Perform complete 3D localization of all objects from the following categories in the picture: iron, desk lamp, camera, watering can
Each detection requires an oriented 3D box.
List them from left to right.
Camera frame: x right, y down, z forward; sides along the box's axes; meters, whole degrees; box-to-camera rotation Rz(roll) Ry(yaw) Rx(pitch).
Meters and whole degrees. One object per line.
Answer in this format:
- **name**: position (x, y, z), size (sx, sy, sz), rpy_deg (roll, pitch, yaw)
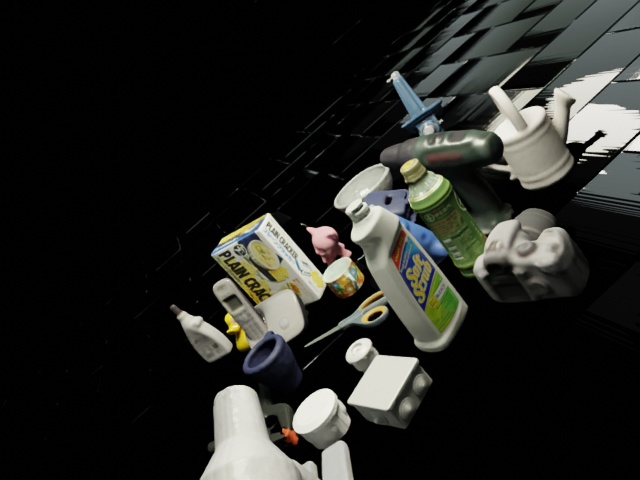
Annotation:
- **desk lamp**: position (-0.056, 0.289, 0.701), size (0.118, 0.214, 0.203), rpy_deg (-37, 20, 10)
- **iron**: position (0.142, -0.012, 1.091), size (0.118, 0.142, 0.258), rpy_deg (-40, 20, 0)
- **watering can**: position (0.363, -0.196, 1.009), size (0.173, 0.194, 0.100), rpy_deg (-40, 20, -1)
- **camera**: position (0.303, 0.009, 0.820), size (0.142, 0.101, 0.137), rpy_deg (-14, 33, 51)

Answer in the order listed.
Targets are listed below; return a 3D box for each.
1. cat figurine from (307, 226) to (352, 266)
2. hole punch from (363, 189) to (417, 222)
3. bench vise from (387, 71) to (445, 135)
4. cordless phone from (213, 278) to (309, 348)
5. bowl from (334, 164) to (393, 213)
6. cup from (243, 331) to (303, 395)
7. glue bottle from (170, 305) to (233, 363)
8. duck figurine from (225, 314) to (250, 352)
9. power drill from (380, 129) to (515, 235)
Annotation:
- **cat figurine**: position (0.012, 0.005, 1.324), size (0.067, 0.118, 0.127), rpy_deg (-42, 20, -4)
- **hole punch**: position (0.156, -0.072, 1.269), size (0.101, 0.091, 0.109), rpy_deg (-29, 23, 29)
- **bench vise**: position (0.259, -0.327, 1.435), size (0.121, 0.220, 0.207), rpy_deg (-40, 20, 2)
- **cordless phone**: position (-0.123, 0.138, 1.184), size (0.147, 0.185, 0.094), rpy_deg (-33, 21, 18)
- **bowl**: position (0.122, -0.113, 1.441), size (0.167, 0.075, 0.167), rpy_deg (-34, 21, 15)
- **cup**: position (-0.077, 0.227, 1.046), size (0.091, 0.095, 0.117), rpy_deg (-34, 21, 17)
- **glue bottle**: position (-0.285, 0.212, 1.336), size (0.078, 0.173, 0.037), rpy_deg (-30, 22, 26)
- **duck figurine**: position (-0.178, 0.193, 1.313), size (0.077, 0.086, 0.104), rpy_deg (-27, 24, 33)
- **power drill**: position (0.238, -0.104, 1.016), size (0.228, 0.209, 0.076), rpy_deg (-15, 32, 50)
